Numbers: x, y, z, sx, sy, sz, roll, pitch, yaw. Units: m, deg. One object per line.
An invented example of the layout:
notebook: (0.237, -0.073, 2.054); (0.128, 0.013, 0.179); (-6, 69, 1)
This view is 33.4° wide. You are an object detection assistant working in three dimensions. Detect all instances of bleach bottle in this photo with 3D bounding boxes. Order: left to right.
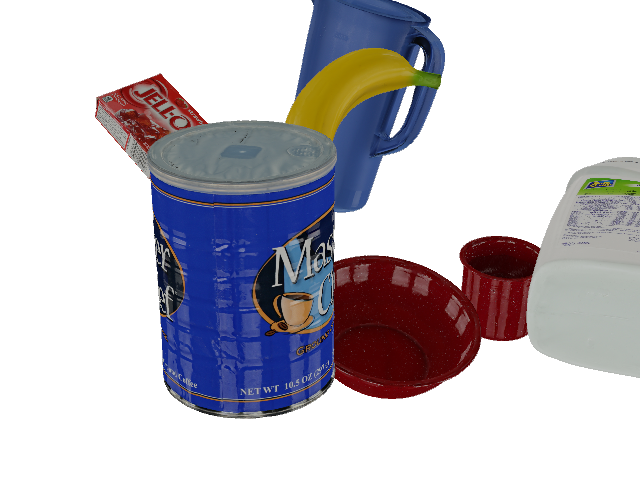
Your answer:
bleach bottle: (0.197, -0.002, 0.676); (0.103, 0.068, 0.250); (8, 24, 18)

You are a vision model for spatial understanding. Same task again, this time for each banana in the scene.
banana: (0.018, -0.100, 0.789); (0.070, 0.037, 0.197); (25, 44, 22)

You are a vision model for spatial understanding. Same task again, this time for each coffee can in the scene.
coffee can: (-0.042, 0.014, 0.605); (0.103, 0.140, 0.103); (0, 24, 0)

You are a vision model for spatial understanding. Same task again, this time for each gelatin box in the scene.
gelatin box: (-0.151, -0.106, 0.974); (0.073, 0.089, 0.030); (-28, -24, -36)

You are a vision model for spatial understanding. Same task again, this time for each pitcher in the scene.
pitcher: (0.039, -0.156, 1.218); (0.145, 0.243, 0.149); (11, 22, -11)

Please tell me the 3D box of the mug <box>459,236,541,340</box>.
mug: (0.188, 0.047, 1.138); (0.093, 0.081, 0.117); (-5, 30, -10)

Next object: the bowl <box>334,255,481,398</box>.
bowl: (0.056, 0.085, 0.929); (0.162, 0.055, 0.162); (5, 40, -5)
